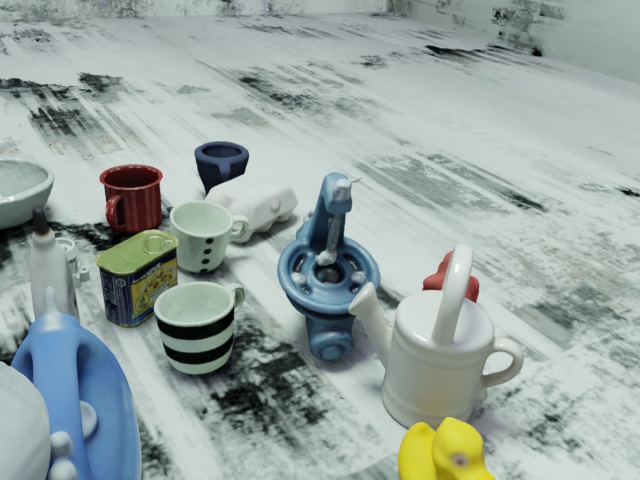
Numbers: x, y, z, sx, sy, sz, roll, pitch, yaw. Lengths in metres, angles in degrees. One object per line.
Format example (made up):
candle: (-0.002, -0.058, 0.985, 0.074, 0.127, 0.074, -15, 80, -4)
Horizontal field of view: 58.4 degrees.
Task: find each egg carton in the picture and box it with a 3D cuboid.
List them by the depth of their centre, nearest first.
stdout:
egg carton: (-0.111, -0.055, 0.921, 0.107, 0.069, 0.151, 23, 34, 27)

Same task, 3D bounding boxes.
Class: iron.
iron: (-0.207, 0.158, 0.468, 0.119, 0.141, 0.257, -9, 33, -23)

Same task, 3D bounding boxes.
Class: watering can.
watering can: (0.116, 0.093, 0.582, 0.173, 0.194, 0.101, 3, 30, -4)

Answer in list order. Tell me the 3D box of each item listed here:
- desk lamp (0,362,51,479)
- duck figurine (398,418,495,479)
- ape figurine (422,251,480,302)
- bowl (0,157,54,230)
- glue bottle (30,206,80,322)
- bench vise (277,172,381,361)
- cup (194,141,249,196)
desk lamp: (-0.206, 0.201, 0.323, 0.118, 0.214, 0.202, -10, 33, -24)
duck figurine: (0.116, 0.196, 0.513, 0.078, 0.086, 0.104, -11, 34, -26)
ape figurine: (0.176, 0.055, 0.759, 0.077, 0.092, 0.076, 9, 30, 6)
bowl: (-0.487, -0.061, 0.864, 0.167, 0.075, 0.167, 4, 30, -2)
glue bottle: (-0.292, 0.041, 0.624, 0.037, 0.173, 0.078, -4, 31, -15)
bench vise: (-0.004, 0.004, 0.687, 0.122, 0.220, 0.206, -10, 34, -25)
cup: (-0.165, -0.105, 0.972, 0.092, 0.095, 0.117, -3, 31, -14)
